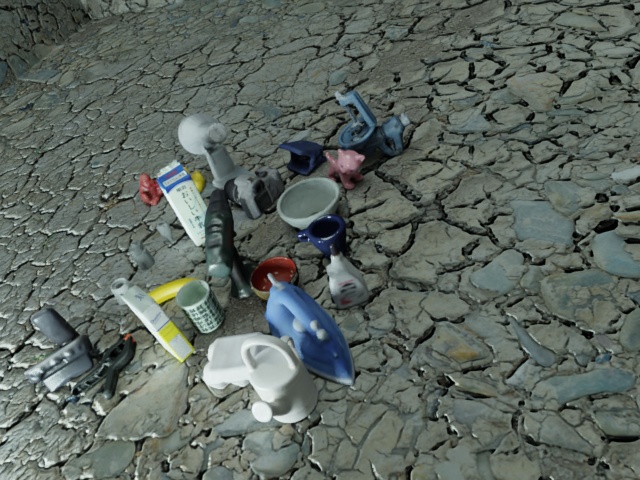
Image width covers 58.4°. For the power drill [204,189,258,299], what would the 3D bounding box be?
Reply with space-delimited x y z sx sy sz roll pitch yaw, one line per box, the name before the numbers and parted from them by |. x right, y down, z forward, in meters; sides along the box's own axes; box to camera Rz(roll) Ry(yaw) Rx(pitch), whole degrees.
power drill | -0.208 0.022 1.319 0.075 0.209 0.229 -16 40 8

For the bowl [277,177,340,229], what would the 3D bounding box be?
bowl | -0.021 -0.082 1.457 0.167 0.075 0.167 -12 41 11

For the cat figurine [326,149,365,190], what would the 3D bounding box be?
cat figurine | 0.065 -0.202 1.520 0.127 0.118 0.067 24 58 41

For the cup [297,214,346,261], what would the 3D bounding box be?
cup | 0.012 0.005 1.330 0.117 0.095 0.091 -11 41 13

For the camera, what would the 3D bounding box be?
camera | -0.195 -0.148 1.588 0.136 0.101 0.143 16 52 36

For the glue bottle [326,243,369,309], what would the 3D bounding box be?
glue bottle | 0.047 0.070 1.181 0.078 0.173 0.037 -22 40 -1

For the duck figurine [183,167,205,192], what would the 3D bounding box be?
duck figurine | -0.400 -0.181 1.726 0.077 0.086 0.105 10 49 32

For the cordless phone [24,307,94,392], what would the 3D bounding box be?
cordless phone | -0.607 0.235 1.276 0.148 0.185 0.093 -37 42 -17

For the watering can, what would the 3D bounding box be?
watering can | -0.076 0.243 1.026 0.101 0.194 0.172 -20 40 2

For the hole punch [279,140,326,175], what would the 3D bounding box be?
hole punch | -0.050 -0.256 1.652 0.108 0.091 0.101 24 57 41

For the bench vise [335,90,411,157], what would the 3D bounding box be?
bench vise | 0.130 -0.325 1.548 0.207 0.220 0.121 -25 40 -4

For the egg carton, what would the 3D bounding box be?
egg carton | -0.160 0.245 1.158 0.150 0.070 0.107 -11 41 13

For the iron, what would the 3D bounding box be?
iron | -0.024 0.167 1.129 0.119 0.142 0.257 -35 42 -16

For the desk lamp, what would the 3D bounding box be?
desk lamp | -0.301 -0.262 1.673 0.118 0.214 0.202 -41 44 -22

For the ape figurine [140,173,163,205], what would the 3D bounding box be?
ape figurine | -0.524 -0.163 1.756 0.078 0.092 0.076 -34 41 -14
